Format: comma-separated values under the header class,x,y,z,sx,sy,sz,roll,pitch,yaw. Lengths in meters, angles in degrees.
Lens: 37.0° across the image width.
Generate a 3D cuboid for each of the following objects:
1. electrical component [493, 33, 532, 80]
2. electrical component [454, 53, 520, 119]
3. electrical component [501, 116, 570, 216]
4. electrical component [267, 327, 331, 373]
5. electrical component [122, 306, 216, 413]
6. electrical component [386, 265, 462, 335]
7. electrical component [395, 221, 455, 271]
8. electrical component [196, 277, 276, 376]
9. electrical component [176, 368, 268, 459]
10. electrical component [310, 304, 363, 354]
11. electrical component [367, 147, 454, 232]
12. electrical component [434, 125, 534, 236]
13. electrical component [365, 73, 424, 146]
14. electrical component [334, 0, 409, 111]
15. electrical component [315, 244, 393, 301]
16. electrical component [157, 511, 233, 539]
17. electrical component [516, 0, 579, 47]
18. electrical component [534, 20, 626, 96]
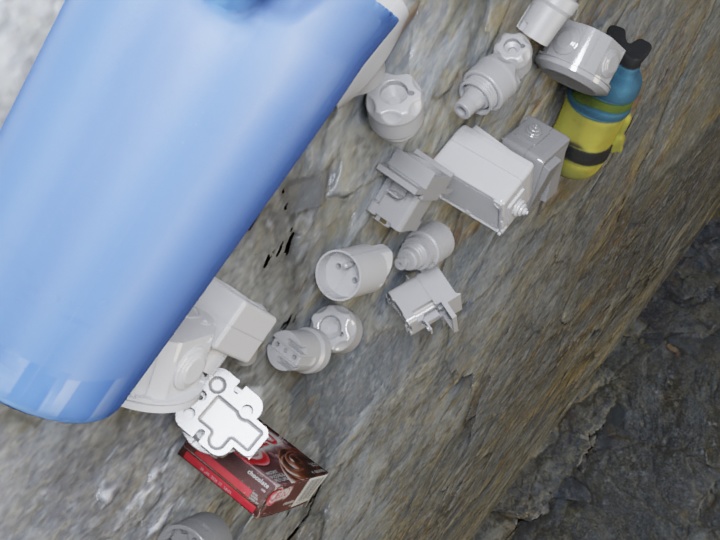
class,x,y,z,sx,sy,sz,roll,pitch,yaw
electrical component,0.139,-0.188,0.974,0.035,0.035,0.061,-53,162,-8
electrical component,0.107,-0.156,0.936,0.062,0.043,0.043,-45,158,-25
electrical component,0.184,-0.115,1.154,0.062,0.061,0.096,-40,155,-38
electrical component,-0.053,0.069,0.922,0.040,0.040,0.046,-60,154,11
electrical component,-0.129,0.047,0.648,0.080,0.080,0.051,-17,131,-61
electrical component,0.065,0.030,1.093,0.064,0.081,0.042,-29,155,-7
electrical component,0.059,-0.019,1.043,0.078,0.040,0.040,-32,150,-49
electrical component,-0.106,0.048,0.747,0.076,0.047,0.066,-56,161,-3
electrical component,-0.107,0.110,0.814,0.058,0.078,0.057,-50,178,-16
electrical component,-0.018,0.055,0.973,0.043,0.043,0.062,-57,161,1
electrical component,0.042,-0.067,0.924,0.063,0.042,0.081,-60,160,17
electrical component,0.122,-0.083,1.004,0.061,0.096,0.061,-51,159,-18
electrical component,0.027,-0.117,0.810,0.043,0.043,0.062,-50,161,-16
electrical component,-0.005,-0.139,0.696,0.077,0.044,0.079,-54,160,-8
electrical component,0.000,0.000,0.929,0.081,0.043,0.043,-14,134,-62
electrical component,-0.146,0.246,0.959,0.055,0.055,0.047,-62,163,17
electrical component,0.168,-0.230,0.970,0.046,0.040,0.040,-57,161,19
electrical component,0.217,-0.208,1.060,0.051,0.080,0.080,-63,160,5
